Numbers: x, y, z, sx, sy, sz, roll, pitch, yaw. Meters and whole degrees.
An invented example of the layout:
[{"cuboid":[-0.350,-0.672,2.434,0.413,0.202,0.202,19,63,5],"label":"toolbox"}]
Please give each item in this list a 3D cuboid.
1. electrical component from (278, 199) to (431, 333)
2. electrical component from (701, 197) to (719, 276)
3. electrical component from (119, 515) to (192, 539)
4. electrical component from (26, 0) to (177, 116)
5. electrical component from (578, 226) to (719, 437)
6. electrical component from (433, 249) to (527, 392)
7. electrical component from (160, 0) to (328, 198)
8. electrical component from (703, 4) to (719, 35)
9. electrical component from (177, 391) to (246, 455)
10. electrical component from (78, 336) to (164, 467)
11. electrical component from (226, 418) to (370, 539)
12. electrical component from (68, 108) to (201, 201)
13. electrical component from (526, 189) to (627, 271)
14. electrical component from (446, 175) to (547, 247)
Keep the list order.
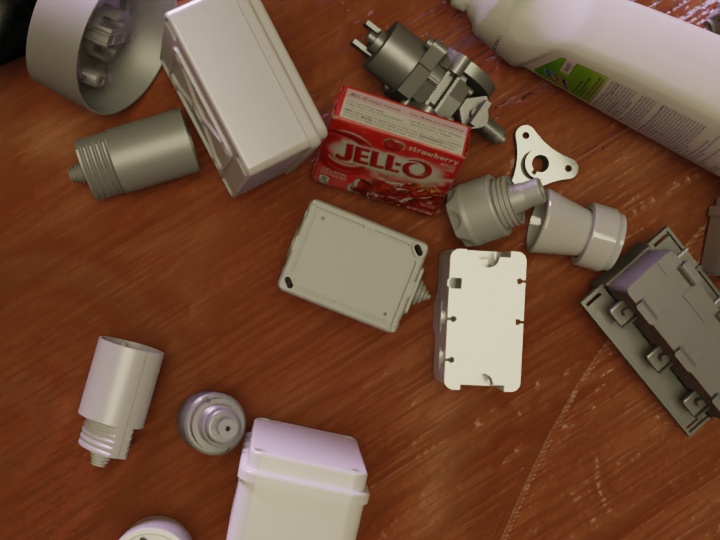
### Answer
[{"cuboid":[0.000,0.000,0.702,0.096,0.061,0.061,22,89,-4],"label":"electrical component"},{"cuboid":[0.296,-0.012,0.704,0.109,0.109,0.056,10,92,-5],"label":"electrical component"},{"cuboid":[-0.134,0.189,0.699,0.055,0.047,0.055,0,90,-5],"label":"electrical component"},{"cuboid":[-0.162,-0.150,0.672,0.064,0.099,0.099,22,89,1],"label":"electrical component"},{"cuboid":[0.217,0.043,0.715,0.079,0.063,0.121,-41,98,-4],"label":"electrical component"},{"cuboid":[0.078,0.032,0.712,0.050,0.056,0.089,3,90,-5],"label":"electrical component"},{"cuboid":[-0.076,-0.109,0.669,0.056,0.109,0.108,-28,93,-13],"label":"electrical component"},{"cuboid":[0.285,-0.165,0.725,0.061,0.062,0.096,-38,93,-4],"label":"electrical component"},{"cuboid":[-0.093,0.099,0.690,0.040,0.078,0.040,1,86,-19],"label":"electrical component"},{"cuboid":[-0.159,0.088,0.699,0.043,0.043,0.081,16,89,-5],"label":"electrical component"},{"cuboid":[-0.039,0.136,0.674,0.078,0.113,0.057,13,92,-5],"label":"electrical component"},{"cuboid":[-0.149,-0.073,0.698,0.081,0.043,0.043,-17,92,-4],"label":"electrical component"},{"cuboid":[0.145,-0.026,0.723,0.055,0.045,0.045,16,89,-5],"label":"electrical component"},{"cuboid":[0.091,-0.043,0.711,0.062,0.043,0.043,-19,92,22],"label":"electrical component"}]
